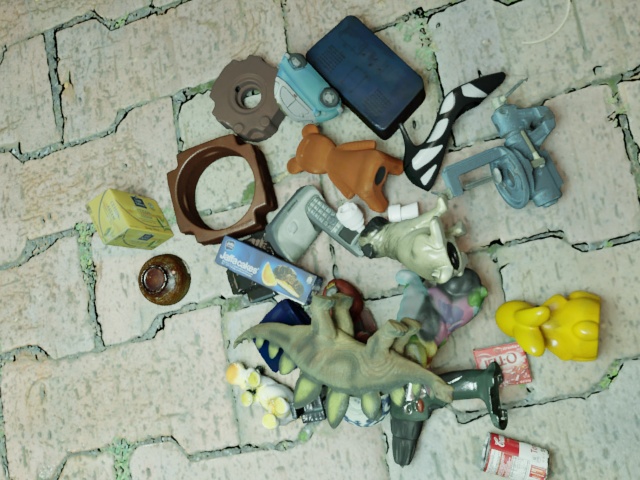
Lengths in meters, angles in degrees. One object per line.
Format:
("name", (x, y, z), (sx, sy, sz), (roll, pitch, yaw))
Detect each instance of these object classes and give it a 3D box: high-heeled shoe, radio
("high-heeled shoe", (0.262, -0.203, 1.011), (0.249, 0.086, 0.145), (-28, 92, 7))
("radio", (0.093, -0.322, 1.063), (0.131, 0.073, 0.230), (-44, 78, 5))

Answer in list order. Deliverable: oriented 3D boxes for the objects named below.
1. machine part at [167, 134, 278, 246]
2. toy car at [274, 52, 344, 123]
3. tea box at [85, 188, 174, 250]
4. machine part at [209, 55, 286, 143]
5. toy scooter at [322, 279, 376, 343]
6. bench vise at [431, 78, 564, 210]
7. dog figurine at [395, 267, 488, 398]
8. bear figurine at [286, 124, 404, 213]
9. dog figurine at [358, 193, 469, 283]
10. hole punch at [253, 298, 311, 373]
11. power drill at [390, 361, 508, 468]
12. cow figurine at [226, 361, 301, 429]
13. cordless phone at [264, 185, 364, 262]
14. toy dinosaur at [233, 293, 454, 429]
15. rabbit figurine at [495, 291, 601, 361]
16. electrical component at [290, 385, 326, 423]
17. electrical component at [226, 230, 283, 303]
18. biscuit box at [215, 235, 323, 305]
("machine part", (-0.200, -0.100, 1.108), (0.202, 0.087, 0.201), (-17, 81, 10))
("toy car", (-0.035, -0.283, 1.050), (0.161, 0.109, 0.103), (43, 95, -17))
("tea box", (-0.387, -0.039, 1.105), (0.068, 0.169, 0.098), (-32, 80, 11))
("machine part", (-0.145, -0.298, 1.128), (0.180, 0.056, 0.179), (-2, 83, 14))
("toy scooter", (0.055, 0.154, 0.995), (0.075, 0.135, 0.184), (-30, 77, 11))
("bench vise", (0.315, -0.142, 0.958), (0.241, 0.129, 0.223), (-23, 93, -4))
("dog figurine", (0.197, 0.152, 0.916), (0.192, 0.108, 0.219), (-9, 39, 14))
("bear figurine", (0.044, -0.143, 1.050), (0.196, 0.132, 0.120), (21, 89, 33))
("dog figurine", (0.150, 0.022, 0.948), (0.191, 0.172, 0.121), (-20, 116, 31))
("hole punch", (-0.070, 0.186, 1.049), (0.116, 0.092, 0.142), (44, 100, 18))
("power drill", (0.223, 0.292, 0.957), (0.207, 0.086, 0.232), (-8, 77, 35))
("cow figurine", (-0.106, 0.294, 1.053), (0.168, 0.098, 0.068), (34, 99, 34))
("cordless phone", (-0.002, -0.003, 1.040), (0.184, 0.088, 0.146), (37, 61, 1))
("toy dinosaur", (0.014, 0.188, 0.887), (0.472, 0.105, 0.198), (14, 91, 45))
("rabbit figurine", (0.383, 0.150, 0.919), (0.173, 0.162, 0.121), (9, 100, 32))
("electrical component", (-0.016, 0.300, 1.007), (0.048, 0.119, 0.075), (-16, 79, 13))
("electrical component", (-0.129, 0.057, 1.090), (0.115, 0.058, 0.134), (-22, 80, 13))
("biscuit box", (-0.098, 0.057, 1.020), (0.203, 0.062, 0.059), (23, 89, 15))
